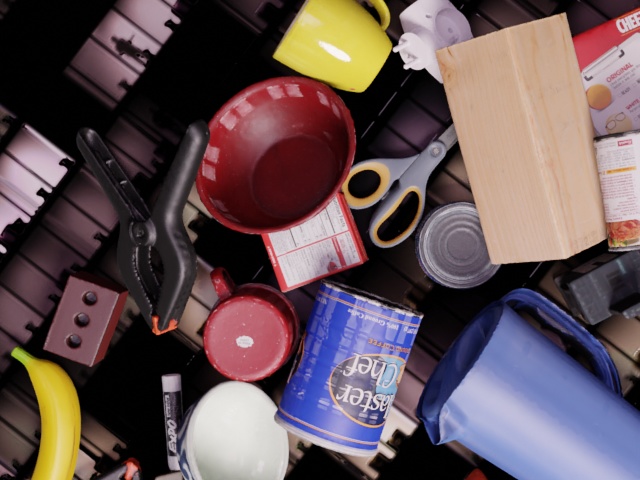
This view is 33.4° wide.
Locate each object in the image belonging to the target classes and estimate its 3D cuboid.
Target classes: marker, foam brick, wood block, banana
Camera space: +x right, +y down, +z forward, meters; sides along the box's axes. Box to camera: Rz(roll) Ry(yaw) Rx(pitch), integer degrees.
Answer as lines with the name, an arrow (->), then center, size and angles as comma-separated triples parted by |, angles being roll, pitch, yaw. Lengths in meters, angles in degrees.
marker -> -0.142, 0.193, 1.049 | 0.020, 0.020, 0.121 | -4, 91, 1
foam brick -> -0.225, 0.075, 1.034 | 0.053, 0.051, 0.078 | 20, 91, 1
wood block -> 0.190, -0.090, 0.975 | 0.090, 0.091, 0.206 | -21, 98, -37
banana -> -0.269, 0.204, 1.047 | 0.070, 0.037, 0.198 | 2, 90, 20

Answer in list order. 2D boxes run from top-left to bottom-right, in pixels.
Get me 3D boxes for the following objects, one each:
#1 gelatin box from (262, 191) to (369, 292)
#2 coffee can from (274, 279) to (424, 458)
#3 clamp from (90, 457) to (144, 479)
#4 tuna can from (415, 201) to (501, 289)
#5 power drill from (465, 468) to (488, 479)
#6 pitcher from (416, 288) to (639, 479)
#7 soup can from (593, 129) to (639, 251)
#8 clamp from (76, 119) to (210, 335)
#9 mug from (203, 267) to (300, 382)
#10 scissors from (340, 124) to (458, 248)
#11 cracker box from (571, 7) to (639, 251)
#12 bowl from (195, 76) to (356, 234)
gelatin box -> -0.007, 0.001, 1.032 | 0.089, 0.030, 0.073 | -20, 90, 12
coffee can -> 0.027, 0.119, 1.002 | 0.103, 0.103, 0.140 | 19, 91, 1
clamp -> -0.211, 0.300, 1.045 | 0.120, 0.039, 0.171 | 35, 90, -12
tuna can -> 0.135, 0.005, 1.031 | 0.086, 0.034, 0.086 | 0, 91, 1
power drill -> 0.098, 0.303, 1.027 | 0.188, 0.057, 0.184 | -36, 94, 5
pitcher -> 0.226, 0.167, 0.994 | 0.243, 0.145, 0.149 | 35, 104, -3
soup can -> 0.281, -0.045, 0.938 | 0.068, 0.068, 0.102 | -9, 92, 2
clamp -> -0.153, -0.016, 1.010 | 0.165, 0.036, 0.210 | -7, 97, 38
mug -> -0.072, 0.079, 1.014 | 0.093, 0.081, 0.117 | -25, 90, 2
scissors -> 0.092, -0.089, 1.040 | 0.096, 0.016, 0.202 | 29, 91, 1
cracker box -> 0.332, -0.114, 1.006 | 0.164, 0.072, 0.214 | -24, 90, 2
bowl -> -0.035, -0.071, 1.006 | 0.162, 0.055, 0.162 | -8, 66, 18
